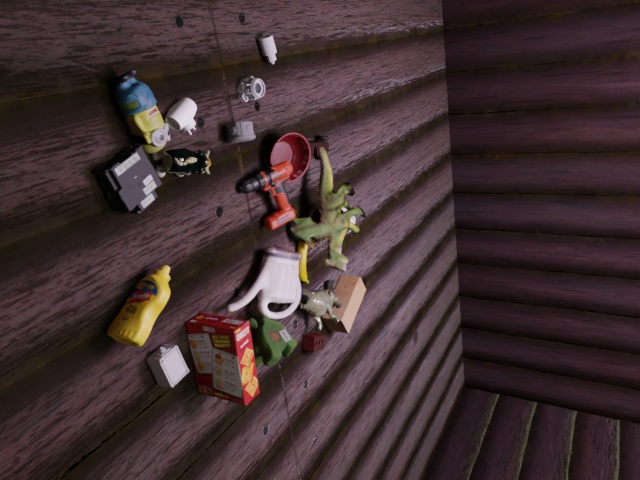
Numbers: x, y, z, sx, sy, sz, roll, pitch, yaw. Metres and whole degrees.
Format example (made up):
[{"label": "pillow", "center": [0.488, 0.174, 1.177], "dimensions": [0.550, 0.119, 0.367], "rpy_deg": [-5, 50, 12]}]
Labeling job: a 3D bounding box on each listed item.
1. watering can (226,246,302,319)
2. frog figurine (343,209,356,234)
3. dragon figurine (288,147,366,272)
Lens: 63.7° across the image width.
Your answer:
[{"label": "watering can", "center": [-0.151, 0.127, 1.561], "dimensions": [0.346, 0.104, 0.226], "rpy_deg": [16, 78, -59]}, {"label": "frog figurine", "center": [0.068, -0.089, 1.884], "dimensions": [0.120, 0.138, 0.163], "rpy_deg": [85, 28, -47]}, {"label": "dragon figurine", "center": [0.005, -0.087, 1.731], "dimensions": [0.244, 0.121, 0.410], "rpy_deg": [-28, 89, -17]}]
